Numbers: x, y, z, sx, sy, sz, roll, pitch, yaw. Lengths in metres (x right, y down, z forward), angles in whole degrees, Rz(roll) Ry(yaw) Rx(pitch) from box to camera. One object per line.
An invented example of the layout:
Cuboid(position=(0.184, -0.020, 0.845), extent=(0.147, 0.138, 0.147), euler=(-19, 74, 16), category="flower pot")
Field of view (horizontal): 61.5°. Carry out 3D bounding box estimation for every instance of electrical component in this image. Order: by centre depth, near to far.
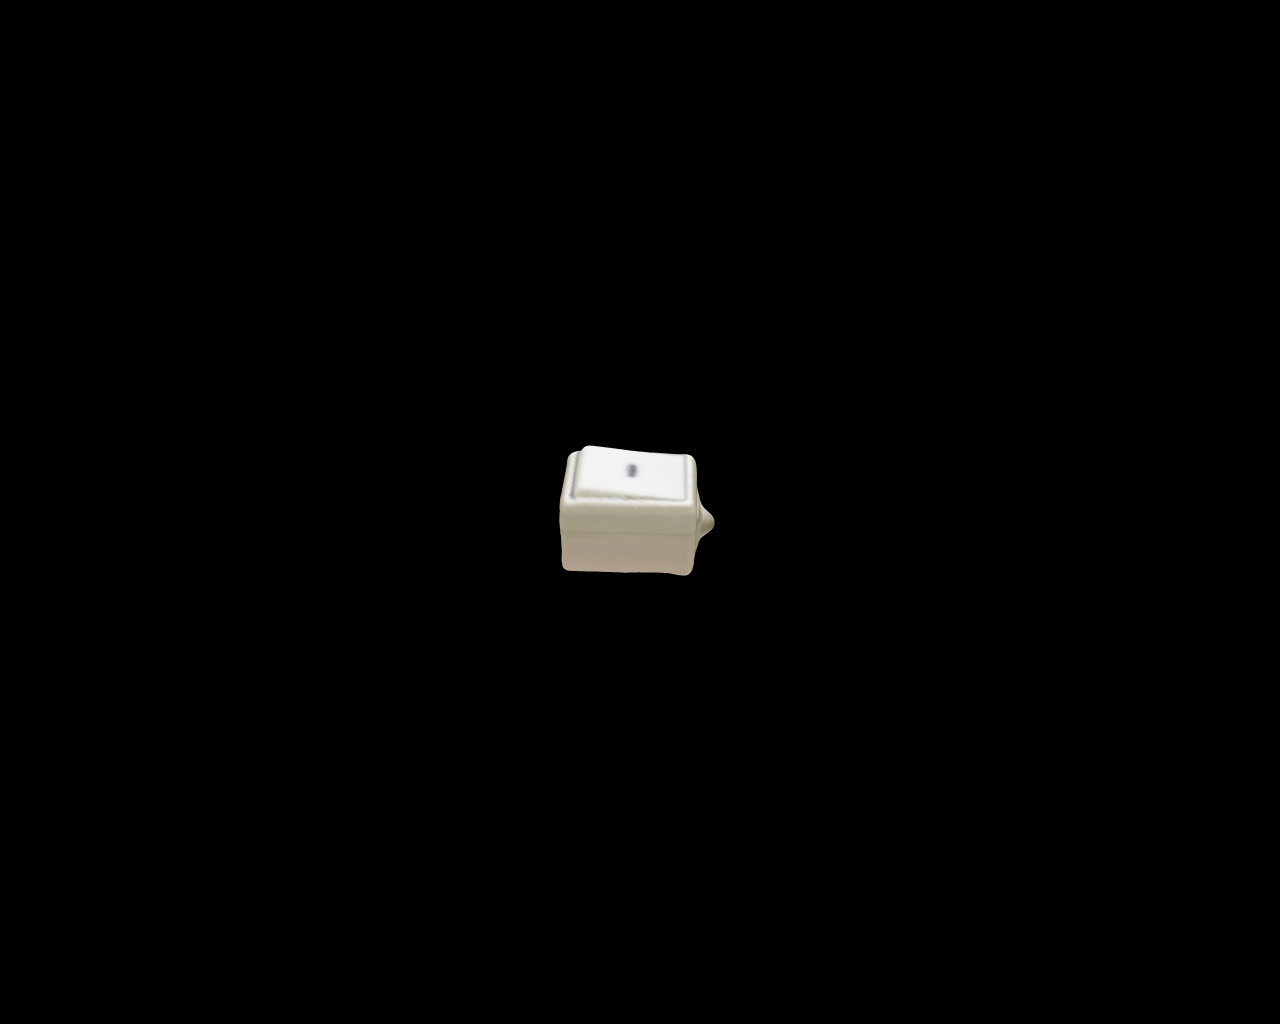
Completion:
Cuboid(position=(0.001, -0.003, 0.650), extent=(0.096, 0.061, 0.062), euler=(2, 36, 2), category="electrical component")
